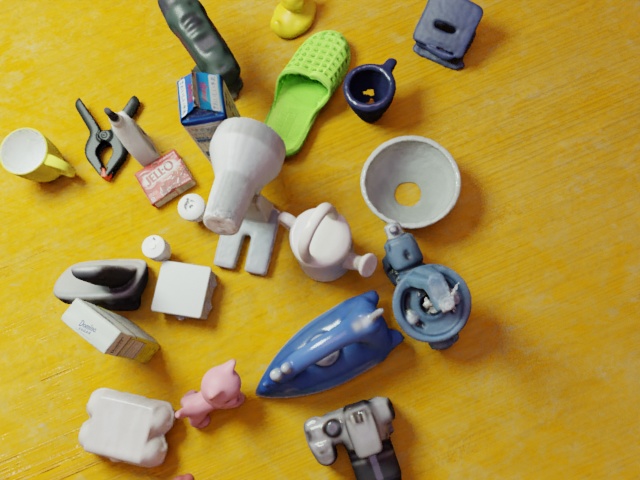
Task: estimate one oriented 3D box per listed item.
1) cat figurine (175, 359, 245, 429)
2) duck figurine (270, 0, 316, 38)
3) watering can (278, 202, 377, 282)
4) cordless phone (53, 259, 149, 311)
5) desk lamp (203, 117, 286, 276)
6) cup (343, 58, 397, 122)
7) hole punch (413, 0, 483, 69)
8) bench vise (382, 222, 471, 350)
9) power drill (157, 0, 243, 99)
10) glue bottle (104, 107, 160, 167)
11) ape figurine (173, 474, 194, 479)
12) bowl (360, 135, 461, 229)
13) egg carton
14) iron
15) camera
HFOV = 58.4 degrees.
[{"bbox_3d":[-0.171,0.244,0.904,0.128,0.118,0.067,-33,75,-4],"label":"cat figurine"},{"bbox_3d":[-0.055,-0.445,1.093,0.077,0.086,0.104,41,82,14],"label":"duck figurine"},{"bbox_3d":[0.009,0.001,0.913,0.172,0.194,0.101,9,76,8],"label":"watering can"},{"bbox_3d":[-0.376,0.060,0.936,0.147,0.185,0.094,-5,75,4],"label":"cordless phone"},{"bbox_3d":[-0.123,-0.066,0.932,0.117,0.213,0.203,9,76,8],"label":"desk lamp"},{"bbox_3d":[0.097,-0.264,1.027,0.091,0.095,0.118,37,81,13],"label":"cup"},{"bbox_3d":[0.233,-0.384,1.049,0.108,0.091,0.101,26,79,11],"label":"hole punch"},{"bbox_3d":[0.145,0.067,0.870,0.121,0.220,0.207,-42,76,-6],"label":"bench vise"},{"bbox_3d":[-0.210,-0.344,1.016,0.075,0.208,0.229,-35,75,-4],"label":"power drill"},{"bbox_3d":[-0.336,-0.189,1.004,0.037,0.173,0.078,-30,74,-3],"label":"glue bottle"},{"bbox_3d":[-0.237,0.400,0.882,0.077,0.092,0.076,16,77,9],"label":"ape figurine"},{"bbox_3d":[0.154,-0.090,0.986,0.167,0.075,0.167,-1,75,5],"label":"bowl"},{"bbox_3d":[-0.311,0.303,0.925,0.150,0.069,0.107,9,76,7],"label":"egg carton"},{"bbox_3d":[0.000,0.176,0.894,0.258,0.141,0.118,-31,75,-3],"label":"iron"},{"bbox_3d":[0.059,0.320,0.872,0.143,0.101,0.137,-19,74,0],"label":"camera"}]
